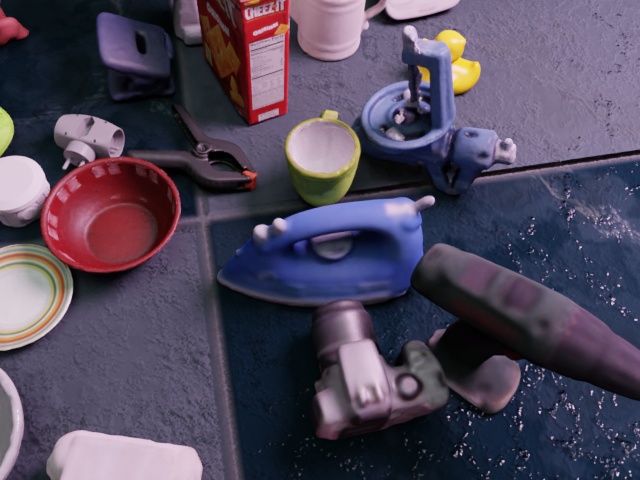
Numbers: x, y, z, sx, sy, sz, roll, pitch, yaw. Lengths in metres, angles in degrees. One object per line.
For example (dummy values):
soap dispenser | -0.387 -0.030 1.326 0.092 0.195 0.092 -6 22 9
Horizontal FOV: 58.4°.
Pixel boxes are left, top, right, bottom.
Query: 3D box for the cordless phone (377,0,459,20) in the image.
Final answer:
cordless phone | 0.162 -0.445 0.890 0.148 0.185 0.094 -19 64 -14

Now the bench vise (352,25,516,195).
bench vise | 0.149 -0.165 0.715 0.207 0.220 0.121 6 61 -1

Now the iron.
iron | 0.006 0.002 0.657 0.258 0.141 0.118 -7 62 -8

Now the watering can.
watering can | 0.012 -0.365 0.830 0.173 0.194 0.100 -19 64 -14

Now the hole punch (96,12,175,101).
hole punch | -0.259 -0.266 0.814 0.101 0.091 0.108 -10 62 -10

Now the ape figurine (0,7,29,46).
ape figurine | -0.483 -0.336 0.835 0.076 0.092 0.077 -21 65 -15

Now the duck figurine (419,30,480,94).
duck figurine | 0.191 -0.270 0.853 0.104 0.086 0.077 12 61 2

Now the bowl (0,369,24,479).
bowl | -0.365 0.200 0.558 0.167 0.075 0.167 2 61 -3

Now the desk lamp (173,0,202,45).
desk lamp | -0.192 -0.398 0.821 0.203 0.213 0.118 -9 62 -9

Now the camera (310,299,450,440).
camera | 0.051 0.129 0.614 0.143 0.101 0.136 -11 62 -10

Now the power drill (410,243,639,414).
power drill | 0.188 0.103 0.576 0.229 0.208 0.076 34 64 14

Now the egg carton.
egg carton | -0.193 0.245 0.549 0.150 0.069 0.107 8 61 0
